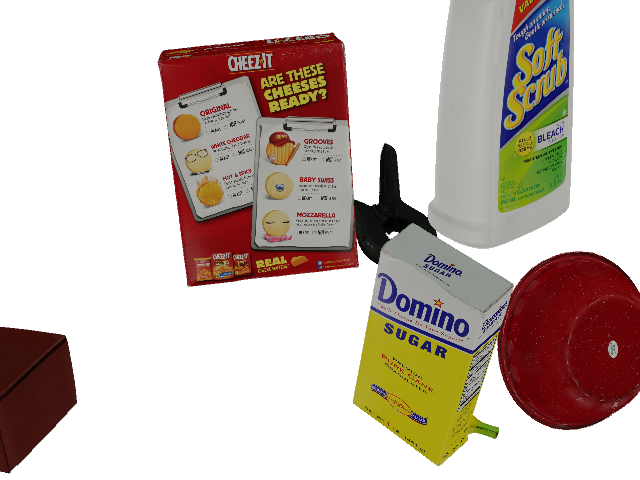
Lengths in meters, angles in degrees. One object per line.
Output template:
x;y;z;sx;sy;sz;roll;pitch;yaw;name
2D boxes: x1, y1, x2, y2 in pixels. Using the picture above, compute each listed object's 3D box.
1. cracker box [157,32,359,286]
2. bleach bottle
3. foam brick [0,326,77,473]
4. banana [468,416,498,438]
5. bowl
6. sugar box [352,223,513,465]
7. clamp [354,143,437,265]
-0.054;-0.074;0.984;0.164;0.214;0.072;-7;20;-5;cracker box
0.118;-0.126;0.690;0.102;0.251;0.068;-22;33;-29;bleach bottle
-0.196;0.097;0.664;0.053;0.051;0.078;7;29;21;foam brick
0.126;0.154;1.144;0.069;0.037;0.198;10;25;-18;banana
0.238;0.091;0.935;0.161;0.162;0.055;0;2;-22;bowl
0.079;0.082;0.804;0.093;0.176;0.048;33;50;26;sugar box
0.059;-0.026;1.223;0.164;0.210;0.036;-14;-38;-25;clamp
